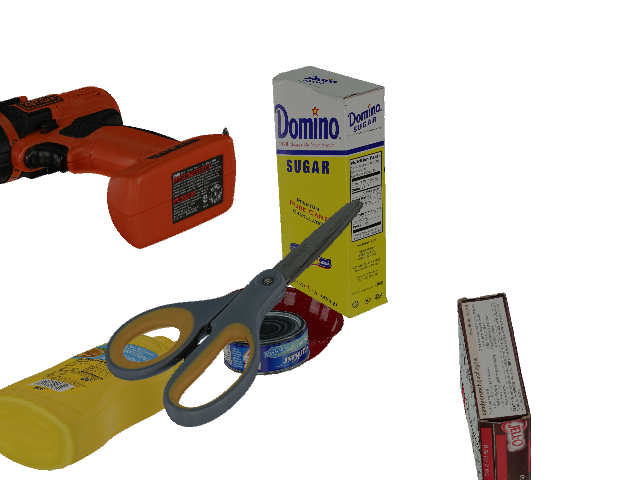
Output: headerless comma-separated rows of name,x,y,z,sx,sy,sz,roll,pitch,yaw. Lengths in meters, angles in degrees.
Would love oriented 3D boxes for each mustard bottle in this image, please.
mustard bottle,-0.172,0.119,0.860,0.096,0.058,0.191,6,17,30

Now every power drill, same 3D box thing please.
power drill,-0.166,-0.052,0.719,0.188,0.057,0.184,21,33,32

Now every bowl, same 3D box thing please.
bowl,-0.053,0.115,1.357,0.162,0.055,0.162,5,23,-2

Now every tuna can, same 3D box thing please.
tuna can,-0.054,0.099,1.051,0.086,0.034,0.086,-4,18,1

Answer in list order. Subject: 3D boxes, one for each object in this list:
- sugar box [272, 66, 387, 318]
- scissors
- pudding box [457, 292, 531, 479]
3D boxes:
sugar box,0.007,-0.038,0.821,0.048,0.176,0.093,-21,28,-32
scissors,-0.051,0.029,0.623,0.096,0.016,0.201,9,40,18
pudding box,0.120,0.107,0.736,0.039,0.090,0.113,-7,42,2
